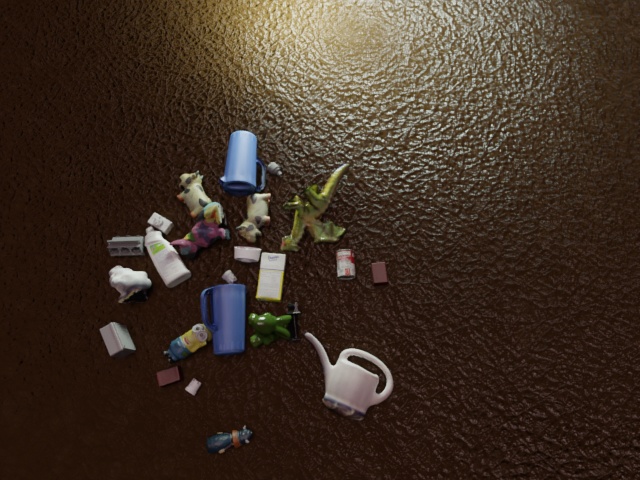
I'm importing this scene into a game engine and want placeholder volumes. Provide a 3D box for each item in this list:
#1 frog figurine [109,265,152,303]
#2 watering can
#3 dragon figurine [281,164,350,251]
[{"bbox_3d":[-0.703,0.146,1.899,0.138,0.120,0.162,-12,57,-38],"label":"frog figurine"},{"bbox_3d":[0.074,0.473,1.765,0.348,0.102,0.227,22,73,8],"label":"watering can"},{"bbox_3d":[0.006,-0.101,1.997,0.412,0.121,0.243,-34,90,-9],"label":"dragon figurine"}]
